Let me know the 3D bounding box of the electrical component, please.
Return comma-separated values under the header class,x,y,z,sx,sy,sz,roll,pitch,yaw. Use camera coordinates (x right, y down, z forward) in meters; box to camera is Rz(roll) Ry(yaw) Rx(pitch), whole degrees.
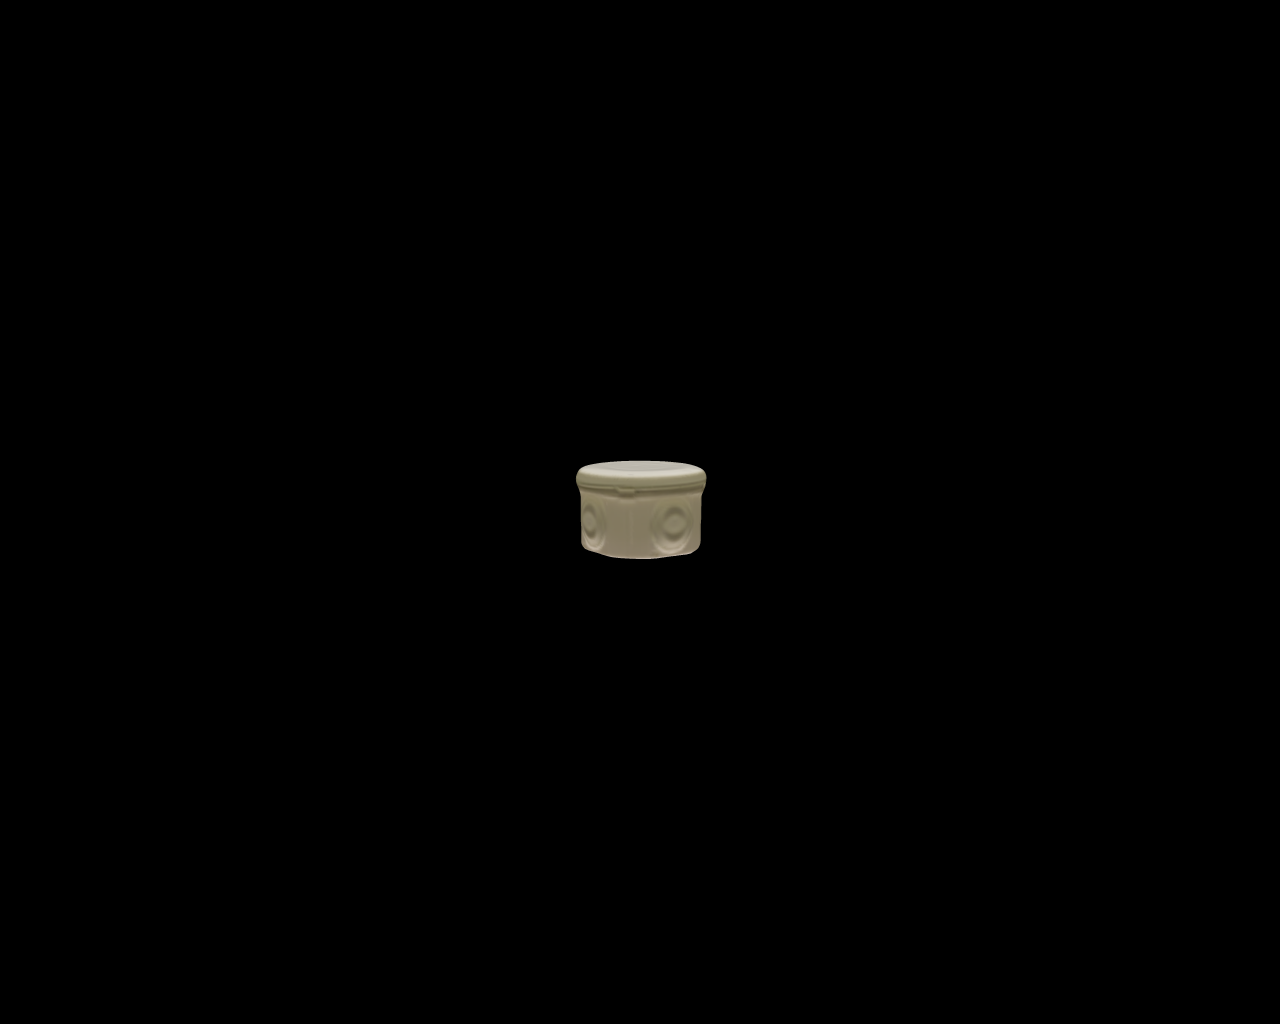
class,x,y,z,sx,sy,sz,roll,pitch,yaw
electrical component,0.001,-0.003,0.650,0.080,0.051,0.080,0,9,0
